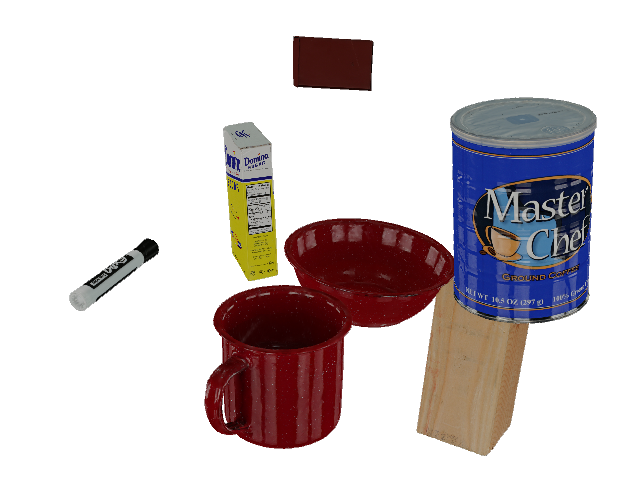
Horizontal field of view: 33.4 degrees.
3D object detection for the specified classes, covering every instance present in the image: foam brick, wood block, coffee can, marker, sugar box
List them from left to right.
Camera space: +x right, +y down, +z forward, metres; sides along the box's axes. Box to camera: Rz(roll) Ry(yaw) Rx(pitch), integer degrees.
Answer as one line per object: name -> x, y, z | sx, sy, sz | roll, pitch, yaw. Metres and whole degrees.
marker -> -0.185, 0.029, 0.976 | 0.020, 0.020, 0.121 | 0, 24, 28
sugar box -> -0.087, -0.049, 1.319 | 0.048, 0.176, 0.093 | -12, 26, -15
foam brick -> 0.012, -0.181, 1.091 | 0.078, 0.051, 0.053 | 2, 11, -7
wood block -> 0.178, 0.124, 1.211 | 0.090, 0.206, 0.090 | 16, 23, 24
coffee can -> 0.148, -0.024, 0.787 | 0.103, 0.140, 0.103 | -3, 23, 1

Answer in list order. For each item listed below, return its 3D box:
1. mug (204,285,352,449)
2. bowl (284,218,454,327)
mug -> -0.033, 0.091, 0.719 | 0.093, 0.081, 0.117 | 19, 30, 33
bowl -> 0.044, 0.036, 1.005 | 0.162, 0.055, 0.162 | 5, 25, -2
